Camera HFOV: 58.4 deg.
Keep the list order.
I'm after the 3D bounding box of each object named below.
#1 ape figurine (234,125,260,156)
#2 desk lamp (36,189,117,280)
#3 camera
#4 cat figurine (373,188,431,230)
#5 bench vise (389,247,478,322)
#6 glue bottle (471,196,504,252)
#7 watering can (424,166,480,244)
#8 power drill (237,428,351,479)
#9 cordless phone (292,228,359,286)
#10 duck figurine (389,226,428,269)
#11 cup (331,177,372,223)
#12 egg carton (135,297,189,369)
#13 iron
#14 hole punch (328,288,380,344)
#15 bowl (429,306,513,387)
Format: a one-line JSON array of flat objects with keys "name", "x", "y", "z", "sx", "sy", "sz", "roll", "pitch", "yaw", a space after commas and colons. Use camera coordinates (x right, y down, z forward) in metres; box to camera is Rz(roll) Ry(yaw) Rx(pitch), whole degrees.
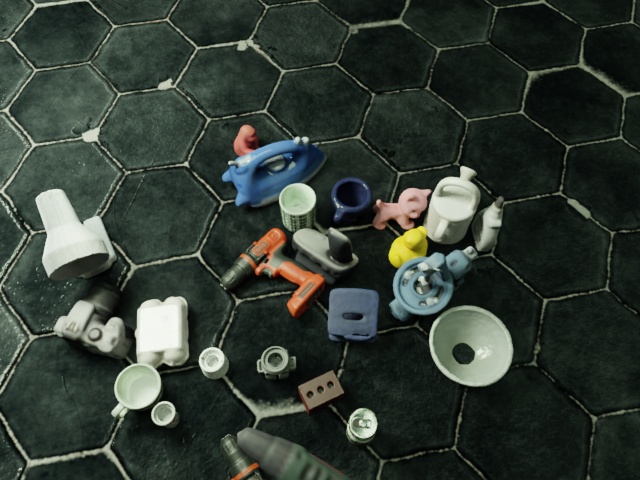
[{"name": "ape figurine", "x": -0.173, "y": -0.241, "z": 1.386, "sx": 0.076, "sy": 0.092, "sz": 0.078, "roll": 13, "pitch": 63, "yaw": 6}, {"name": "desk lamp", "x": -0.509, "y": 0.003, "z": 1.188, "sx": 0.118, "sy": 0.213, "sz": 0.203, "roll": -25, "pitch": 66, "yaw": -13}, {"name": "camera", "x": -0.450, "y": 0.157, "z": 1.173, "sx": 0.143, "sy": 0.101, "sz": 0.137, "roll": 16, "pitch": 64, "yaw": 8}, {"name": "cat figurine", "x": 0.185, "y": -0.078, "z": 1.292, "sx": 0.128, "sy": 0.118, "sz": 0.067, "roll": -1, "pitch": 63, "yaw": -1}, {"name": "bench vise", "x": 0.231, "y": 0.059, "z": 1.164, "sx": 0.121, "sy": 0.220, "sz": 0.208, "roll": 33, "pitch": 67, "yaw": 16}, {"name": "glue bottle", "x": 0.371, "y": -0.044, "z": 1.246, "sx": 0.037, "sy": 0.173, "sz": 0.078, "roll": -4, "pitch": 63, "yaw": -2}, {"name": "watering can", "x": 0.292, "y": -0.084, "z": 1.253, "sx": 0.101, "sy": 0.194, "sz": 0.173, "roll": 4, "pitch": 63, "yaw": 2}, {"name": "power drill", "x": -0.034, "y": 0.406, "z": 0.988, "sx": 0.229, "sy": 0.208, "sz": 0.076, "roll": 24, "pitch": 65, "yaw": 12}, {"name": "cordless phone", "x": 0.011, "y": 0.004, "z": 1.210, "sx": 0.147, "sy": 0.185, "sz": 0.094, "roll": 30, "pitch": 66, "yaw": 14}, {"name": "duck figurine", "x": 0.199, "y": 0.012, "z": 1.264, "sx": 0.077, "sy": 0.086, "sz": 0.105, "roll": 42, "pitch": 70, "yaw": 19}, {"name": "cup", "x": 0.064, "y": -0.071, "z": 1.300, "sx": 0.091, "sy": 0.095, "sz": 0.118, "roll": 26, "pitch": 65, "yaw": 13}, {"name": "egg carton", "x": -0.322, "y": 0.191, "z": 1.174, "sx": 0.107, "sy": 0.069, "sz": 0.150, "roll": -7, "pitch": 63, "yaw": -4}, {"name": "iron", "x": -0.098, "y": -0.183, "z": 1.329, "sx": 0.258, "sy": 0.141, "sz": 0.118, "roll": -26, "pitch": 66, "yaw": -13}, {"name": "hole punch", "x": 0.071, "y": 0.158, "z": 1.184, "sx": 0.108, "sy": 0.091, "sz": 0.101, "roll": 3, "pitch": 63, "yaw": 1}, {"name": "bowl", "x": 0.300, "y": 0.223, "z": 1.162, "sx": 0.167, "sy": 0.075, "sz": 0.167, "roll": 0, "pitch": 63, "yaw": 0}]
